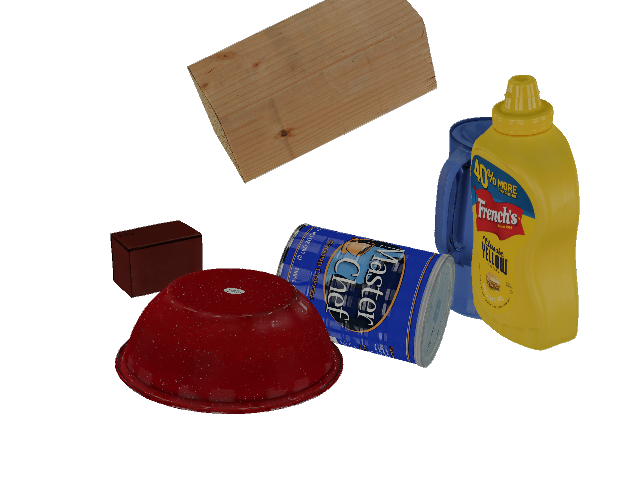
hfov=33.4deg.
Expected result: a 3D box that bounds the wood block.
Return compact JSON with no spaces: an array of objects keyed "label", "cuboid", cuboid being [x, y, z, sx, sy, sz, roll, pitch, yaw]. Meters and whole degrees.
[{"label":"wood block","cuboid":[-0.006,-0.153,1.003,0.206,0.090,0.091,-27,-41,-6]}]

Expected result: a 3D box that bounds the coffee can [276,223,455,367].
[{"label":"coffee can","cuboid":[0.041,0.049,0.968,0.140,0.103,0.102,13,4,18]}]

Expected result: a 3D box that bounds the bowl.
[{"label":"bowl","cuboid":[-0.062,0.060,0.749,0.162,0.055,0.162,3,19,-1]}]

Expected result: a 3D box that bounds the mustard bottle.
[{"label":"mustard bottle","cuboid":[0.143,-0.024,0.755,0.058,0.192,0.096,-15,29,-18]}]

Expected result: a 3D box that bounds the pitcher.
[{"label":"pitcher","cuboid":[0.209,-0.023,1.344,0.149,0.243,0.145,3,26,-1]}]

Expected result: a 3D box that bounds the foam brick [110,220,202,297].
[{"label":"foam brick","cuboid":[-0.162,0.017,1.054,0.078,0.051,0.053,-12,23,-28]}]
